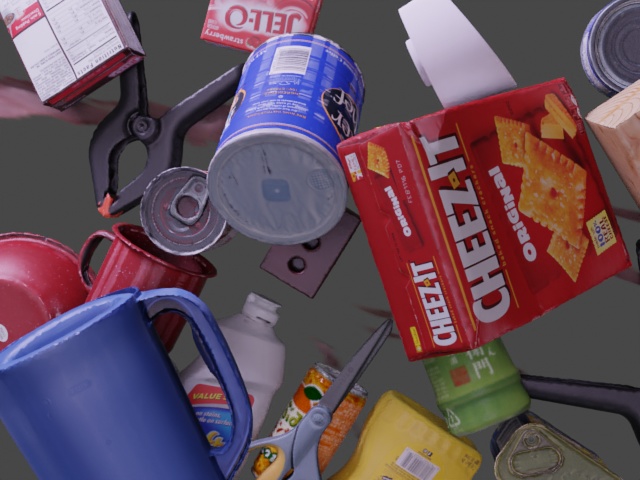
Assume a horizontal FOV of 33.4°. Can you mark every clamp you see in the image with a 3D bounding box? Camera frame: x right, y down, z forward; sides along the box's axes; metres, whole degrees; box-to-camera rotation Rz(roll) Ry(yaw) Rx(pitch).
[{"bbox_3d":[0.283,0.113,0.867,0.210,0.036,0.164,36,93,1],"label":"clamp"},{"bbox_3d":[-0.150,-0.103,0.893,0.120,0.039,0.171,35,91,13],"label":"clamp"}]

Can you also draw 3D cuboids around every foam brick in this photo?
[{"bbox_3d":[-0.006,0.001,0.878,0.053,0.051,0.078,31,94,2],"label":"foam brick"}]

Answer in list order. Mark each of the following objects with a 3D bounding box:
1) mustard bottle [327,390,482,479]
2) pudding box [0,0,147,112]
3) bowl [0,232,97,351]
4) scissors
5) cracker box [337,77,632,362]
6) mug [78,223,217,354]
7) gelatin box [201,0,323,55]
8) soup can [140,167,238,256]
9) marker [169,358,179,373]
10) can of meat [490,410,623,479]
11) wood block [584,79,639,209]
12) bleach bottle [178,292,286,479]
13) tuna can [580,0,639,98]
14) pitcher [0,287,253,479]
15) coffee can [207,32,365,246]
[{"bbox_3d":[0.042,0.226,0.878,0.096,0.058,0.191,34,94,-8],"label":"mustard bottle"},{"bbox_3d":[-0.207,-0.176,0.878,0.090,0.039,0.113,-29,80,13],"label":"pudding box"},{"bbox_3d":[-0.261,0.075,0.899,0.162,0.055,0.162,0,92,4],"label":"bowl"},{"bbox_3d":[0.006,0.160,0.844,0.202,0.016,0.096,-38,89,6],"label":"scissors"},{"bbox_3d":[0.130,-0.023,0.794,0.072,0.213,0.164,-18,91,47],"label":"cracker box"},{"bbox_3d":[-0.152,0.037,0.876,0.117,0.093,0.081,30,99,19],"label":"mug"},{"bbox_3d":[-0.046,-0.189,0.885,0.089,0.030,0.073,16,93,4],"label":"gelatin box"},{"bbox_3d":[-0.099,-0.023,0.858,0.068,0.102,0.068,0,92,4],"label":"soup can"},{"bbox_3d":[-0.175,0.140,0.912,0.121,0.020,0.020,-32,89,5],"label":"marker"},{"bbox_3d":[0.187,0.183,0.853,0.102,0.084,0.057,34,94,2],"label":"can of meat"},{"bbox_3d":[0.301,-0.029,0.816,0.091,0.090,0.206,-34,100,6],"label":"wood block"},{"bbox_3d":[-0.105,0.158,0.887,0.102,0.068,0.251,25,92,0],"label":"bleach bottle"},{"bbox_3d":[0.256,-0.155,0.861,0.086,0.033,0.086,0,92,5],"label":"tuna can"},{"bbox_3d":[-0.131,0.161,0.787,0.149,0.144,0.243,-17,103,45],"label":"pitcher"},{"bbox_3d":[-0.022,-0.079,0.816,0.103,0.140,0.103,5,131,5],"label":"coffee can"}]
